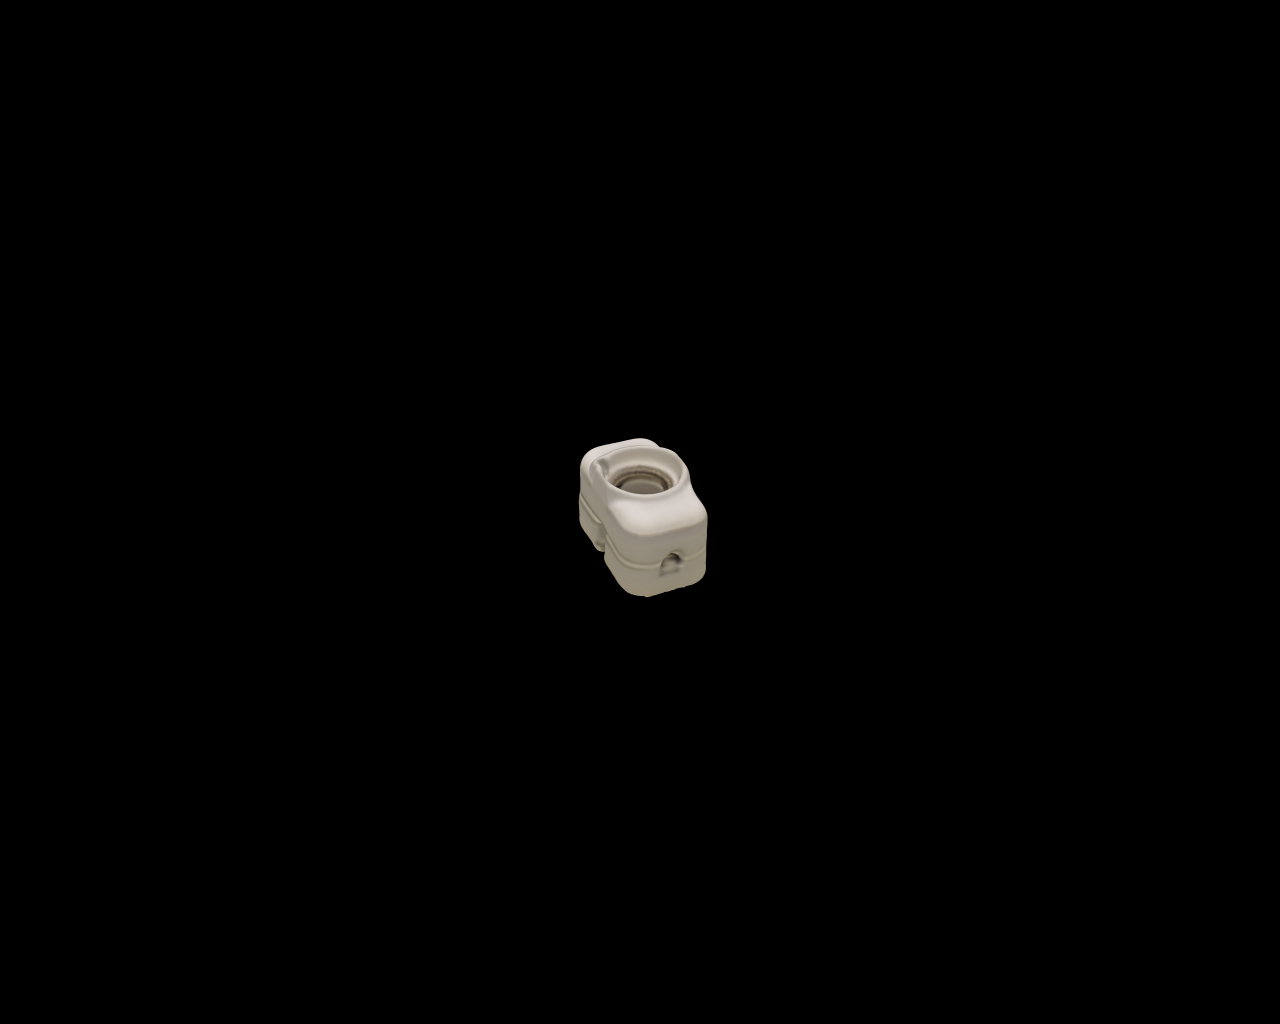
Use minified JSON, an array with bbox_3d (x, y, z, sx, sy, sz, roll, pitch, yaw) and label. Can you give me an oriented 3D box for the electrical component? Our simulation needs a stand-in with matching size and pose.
[{"bbox_3d":[0.001,-0.003,0.650,0.054,0.059,0.095,-13,38,-18],"label":"electrical component"}]
